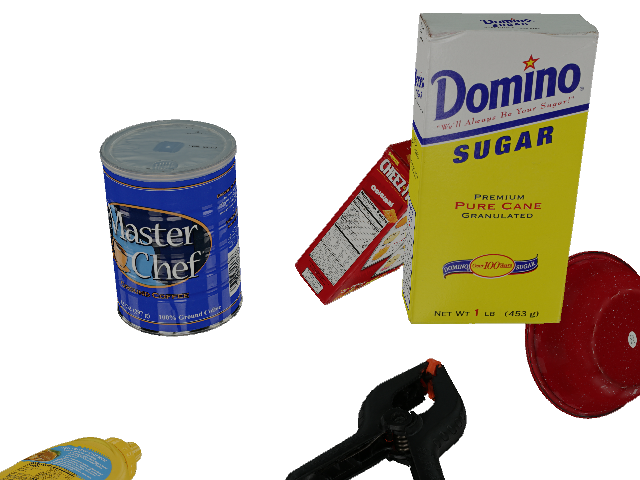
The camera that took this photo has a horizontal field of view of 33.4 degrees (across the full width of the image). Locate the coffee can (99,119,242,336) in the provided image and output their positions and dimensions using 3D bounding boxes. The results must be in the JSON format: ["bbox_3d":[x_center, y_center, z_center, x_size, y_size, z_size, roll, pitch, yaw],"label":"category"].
[{"bbox_3d":[-0.114,-0.011,0.837,0.103,0.140,0.103,0,29,0],"label":"coffee can"}]

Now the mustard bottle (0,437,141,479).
[{"bbox_3d":[-0.210,0.202,0.853,0.096,0.058,0.191,7,15,29],"label":"mustard bottle"}]

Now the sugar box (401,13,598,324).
[{"bbox_3d":[0.098,-0.038,0.606,0.093,0.176,0.048,-1,27,-3],"label":"sugar box"}]

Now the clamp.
[{"bbox_3d":[0.065,0.146,0.759,0.120,0.039,0.171,17,39,27],"label":"clamp"}]

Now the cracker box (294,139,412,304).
[{"bbox_3d":[0.085,-0.033,1.248,0.163,0.072,0.214,-22,-23,-49],"label":"cracker box"}]

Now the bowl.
[{"bbox_3d":[0.273,0.091,1.002,0.161,0.162,0.055,0,0,-27],"label":"bowl"}]
